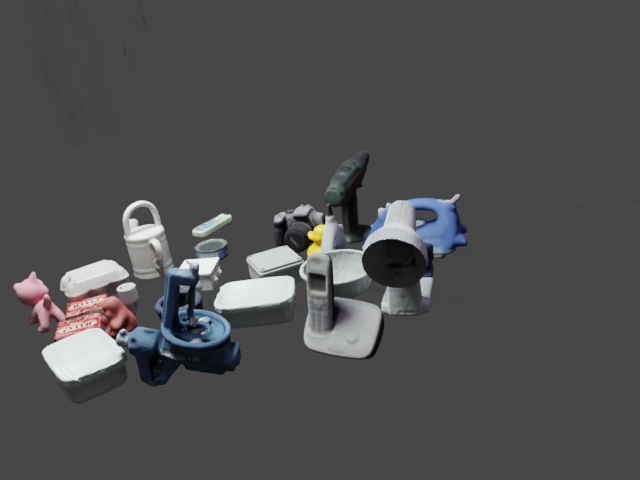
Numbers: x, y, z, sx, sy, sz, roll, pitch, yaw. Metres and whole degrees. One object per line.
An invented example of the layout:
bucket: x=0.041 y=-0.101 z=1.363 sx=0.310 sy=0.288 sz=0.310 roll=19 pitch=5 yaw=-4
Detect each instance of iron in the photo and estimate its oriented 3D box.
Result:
iron: x=0.224 y=-0.039 z=1.388 sx=0.257 sy=0.141 sz=0.119 roll=-2 pitch=23 yaw=13

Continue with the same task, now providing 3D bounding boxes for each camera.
camera: x=-0.063 y=-0.029 z=1.506 sx=0.143 sy=0.101 sz=0.137 roll=0 pitch=24 yaw=17

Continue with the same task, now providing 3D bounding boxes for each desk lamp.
desk lamp: x=0.158 y=0.043 z=1.120 sx=0.117 sy=0.214 sz=0.203 roll=-1 pitch=24 yaw=15

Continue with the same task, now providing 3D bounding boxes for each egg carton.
egg carton: x=-0.542 y=0.103 z=1.381 sx=0.151 sy=0.069 sz=0.107 roll=-23 pitch=27 yaw=-33

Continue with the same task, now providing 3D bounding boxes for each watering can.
watering can: x=-0.445 y=-0.006 z=1.448 sx=0.172 sy=0.194 sz=0.101 roll=6 pitch=26 yaw=30

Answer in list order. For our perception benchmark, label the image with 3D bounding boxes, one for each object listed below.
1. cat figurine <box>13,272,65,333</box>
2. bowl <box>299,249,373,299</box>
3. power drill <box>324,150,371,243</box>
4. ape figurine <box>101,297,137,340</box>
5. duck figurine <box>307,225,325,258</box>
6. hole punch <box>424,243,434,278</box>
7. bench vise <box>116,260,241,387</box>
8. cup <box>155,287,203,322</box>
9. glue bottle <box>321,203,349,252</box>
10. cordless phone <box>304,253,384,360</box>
cat figurine: x=-0.627 y=0.131 z=1.276 sx=0.127 sy=0.118 sz=0.067 roll=14 pitch=31 yaw=41
bowl: x=0.043 y=0.085 z=1.235 sx=0.167 sy=0.075 sz=0.167 roll=-6 pitch=23 yaw=3
power drill: x=0.084 y=-0.109 z=1.510 sx=0.075 sy=0.209 sz=0.230 roll=4 pitch=25 yaw=25
ape figurine: x=-0.422 y=0.159 z=1.182 sx=0.076 sy=0.092 sz=0.077 roll=-14 pitch=23 yaw=-14
duck figurine: x=0.013 y=0.005 z=1.421 sx=0.104 sy=0.086 sz=0.078 roll=8 pitch=27 yaw=32
hole punch: x=0.202 y=0.032 z=1.293 sx=0.108 sy=0.091 sz=0.101 roll=-3 pitch=23 yaw=10
bench vise: x=-0.253 y=0.148 z=0.989 sx=0.208 sy=0.220 sz=0.121 roll=-13 pitch=23 yaw=-13
cup: x=-0.274 y=0.154 z=1.145 sx=0.092 sy=0.095 sz=0.117 roll=-12 pitch=23 yaw=-11
glue bottle: x=0.031 y=-0.004 z=1.323 sx=0.037 sy=0.173 sz=0.078 roll=13 pitch=30 yaw=40
cordless phone: x=0.037 y=0.115 z=1.022 sx=0.147 sy=0.185 sz=0.094 roll=4 pitch=26 yaw=26
